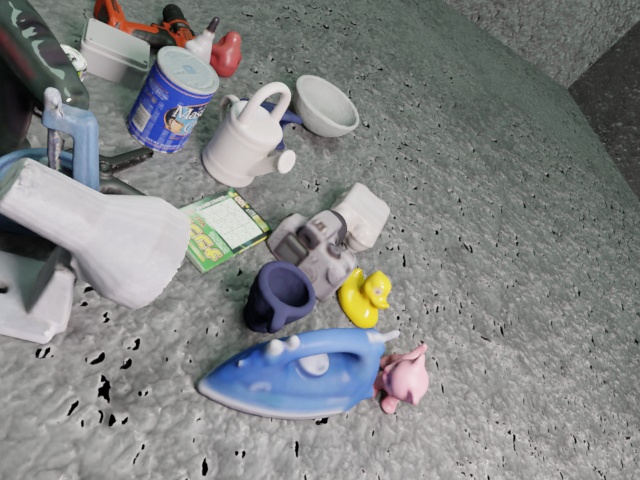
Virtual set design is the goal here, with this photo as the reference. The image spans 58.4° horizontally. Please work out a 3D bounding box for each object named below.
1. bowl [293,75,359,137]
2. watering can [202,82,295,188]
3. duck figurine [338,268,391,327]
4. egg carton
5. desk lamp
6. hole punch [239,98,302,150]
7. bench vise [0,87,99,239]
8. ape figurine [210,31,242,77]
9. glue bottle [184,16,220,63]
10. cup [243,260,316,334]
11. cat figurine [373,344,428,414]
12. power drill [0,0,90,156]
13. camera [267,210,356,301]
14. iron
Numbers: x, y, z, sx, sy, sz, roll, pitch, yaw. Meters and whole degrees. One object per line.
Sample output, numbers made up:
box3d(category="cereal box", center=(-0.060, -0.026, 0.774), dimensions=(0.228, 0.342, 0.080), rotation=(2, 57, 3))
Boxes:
box3d(category="bowl", center=(0.001, -0.284, 1.274), dimensions=(0.168, 0.074, 0.167), rotation=(25, 39, -22))
box3d(category="watering can", center=(-0.108, -0.182, 0.965), dimensions=(0.173, 0.193, 0.101), rotation=(40, 36, -3))
box3d(category="duck figurine", center=(0.082, 0.085, 0.964), dimensions=(0.078, 0.086, 0.104), rotation=(8, 48, -38))
box3d(category="egg carton", center=(0.073, -0.046, 1.103), dimensions=(0.107, 0.069, 0.150), rotation=(39, 36, -5))
box3d(category="desk lamp", center=(-0.267, 0.017, 0.596), dimensions=(0.204, 0.213, 0.118), rotation=(20, 42, -28))
box3d(category="hole punch", center=(-0.106, -0.240, 1.114), dimensions=(0.109, 0.091, 0.101), rotation=(-4, 56, -45))
box3d(category="bench vise", center=(-0.279, -0.070, 0.668), dimensions=(0.208, 0.219, 0.121), rotation=(12, 46, -35))
box3d(category="ape figurine", center=(-0.191, -0.392, 1.188), dimensions=(0.078, 0.092, 0.076), rotation=(15, 44, -33))
box3d(category="glue bottle", center=(-0.222, -0.327, 1.023), dimensions=(0.037, 0.173, 0.078), rotation=(49, 36, 9))
box3d(category="cup", center=(-0.068, 0.099, 0.802), dimensions=(0.092, 0.094, 0.118), rotation=(30, 38, -16))
box3d(category="cat figurine", center=(0.129, 0.202, 0.862), dimensions=(0.067, 0.117, 0.128), rotation=(44, 36, 2))
box3d(category="power drill", center=(-0.394, -0.207, 0.709), dimensions=(0.229, 0.208, 0.076), rotation=(44, 36, 2))
box3d(category="camera", center=(0.009, 0.003, 0.966), dimensions=(0.143, 0.100, 0.137), rotation=(46, 36, 5))
box3d(category="iron", center=(-0.017, 0.157, 0.751), dimensions=(0.259, 0.141, 0.118), rotation=(6, 49, -40))
